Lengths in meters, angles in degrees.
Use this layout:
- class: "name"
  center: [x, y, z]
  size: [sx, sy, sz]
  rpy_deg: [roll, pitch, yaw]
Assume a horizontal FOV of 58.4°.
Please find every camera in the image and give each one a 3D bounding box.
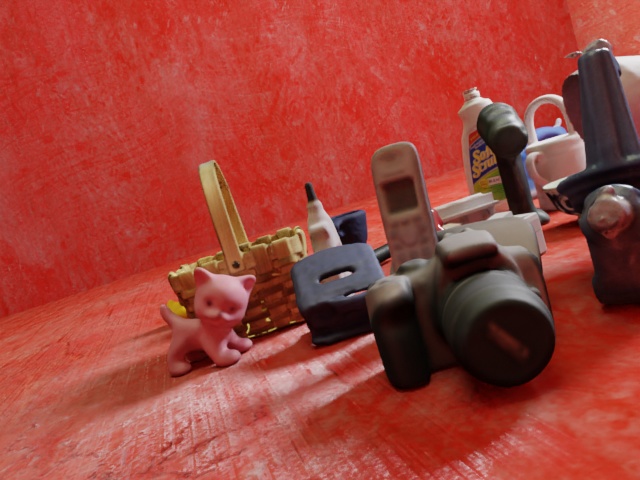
- class: "camera"
  center: [0.106, 0.051, 0.427]
  size: [0.143, 0.101, 0.137]
  rpy_deg: [-17, 6, 7]

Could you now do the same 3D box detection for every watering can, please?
- class: "watering can"
  center: [0.417, -0.159, 1.007]
  size: [0.100, 0.194, 0.173]
  rpy_deg: [-13, 8, 36]

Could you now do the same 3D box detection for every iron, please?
- class: "iron"
  center: [0.476, -0.176, 1.240]
  size: [0.259, 0.141, 0.118]
  rpy_deg: [-22, 8, -36]

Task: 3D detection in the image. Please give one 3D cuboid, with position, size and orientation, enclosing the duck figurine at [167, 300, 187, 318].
- class: "duck figurine"
  center: [-0.229, 0.098, 1.020]
  size: [0.104, 0.086, 0.077]
  rpy_deg: [-16, 6, 11]

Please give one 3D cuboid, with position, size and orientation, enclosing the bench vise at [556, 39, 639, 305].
- class: "bench vise"
  center: [0.267, -0.069, 0.490]
  size: [0.121, 0.220, 0.208]
  rpy_deg: [-15, 7, 18]

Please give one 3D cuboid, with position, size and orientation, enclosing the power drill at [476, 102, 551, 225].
- class: "power drill"
  center: [0.308, -0.125, 0.938]
  size: [0.075, 0.208, 0.230]
  rpy_deg: [-16, 6, 14]

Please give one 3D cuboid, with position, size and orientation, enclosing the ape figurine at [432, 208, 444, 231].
- class: "ape figurine"
  center: [0.161, -0.003, 0.808]
  size: [0.077, 0.092, 0.076]
  rpy_deg: [-11, 9, 46]

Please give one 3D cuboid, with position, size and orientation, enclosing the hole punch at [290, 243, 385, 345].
- class: "hole punch"
  center: [0.026, 0.057, 0.649]
  size: [0.108, 0.091, 0.101]
  rpy_deg: [-18, 6, -2]

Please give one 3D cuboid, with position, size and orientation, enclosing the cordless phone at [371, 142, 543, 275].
- class: "cordless phone"
  center: [0.126, -0.013, 0.553]
  size: [0.147, 0.185, 0.094]
  rpy_deg: [-15, 7, 23]

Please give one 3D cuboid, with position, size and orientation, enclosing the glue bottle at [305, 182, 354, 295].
- class: "glue bottle"
  center: [0.007, 0.003, 0.797]
  size: [0.037, 0.173, 0.078]
  rpy_deg: [-16, 6, 10]

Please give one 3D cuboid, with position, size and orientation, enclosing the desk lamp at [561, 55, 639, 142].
- class: "desk lamp"
  center: [0.402, -0.125, 0.649]
  size: [0.203, 0.213, 0.118]
  rpy_deg: [-17, 6, -1]

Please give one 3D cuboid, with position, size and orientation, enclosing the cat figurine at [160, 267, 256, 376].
- class: "cat figurine"
  center: [-0.133, 0.089, 0.683]
  size: [0.127, 0.118, 0.067]
  rpy_deg: [-15, 7, 17]

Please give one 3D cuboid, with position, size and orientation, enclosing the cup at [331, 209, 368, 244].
- class: "cup"
  center: [0.051, 0.000, 1.072]
  size: [0.091, 0.095, 0.118]
  rpy_deg: [-15, 6, 17]
